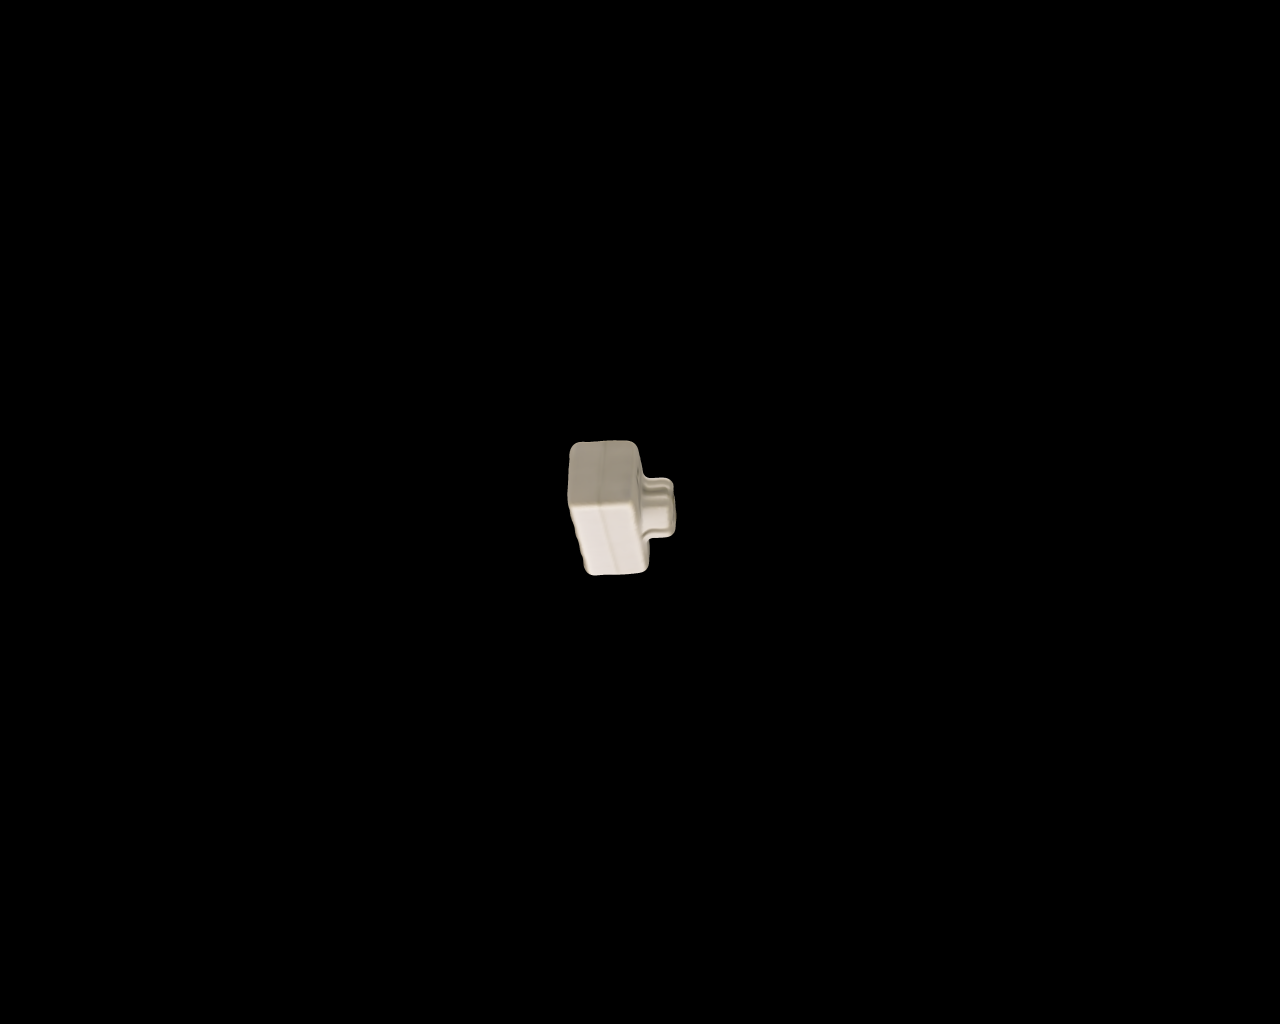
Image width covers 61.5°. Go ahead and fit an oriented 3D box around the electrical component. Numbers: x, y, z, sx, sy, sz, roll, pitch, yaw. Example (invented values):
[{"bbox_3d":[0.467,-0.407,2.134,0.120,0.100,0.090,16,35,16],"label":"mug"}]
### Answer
[{"bbox_3d":[0.001,-0.003,0.650,0.076,0.047,0.083,-3,-33,5],"label":"electrical component"}]
